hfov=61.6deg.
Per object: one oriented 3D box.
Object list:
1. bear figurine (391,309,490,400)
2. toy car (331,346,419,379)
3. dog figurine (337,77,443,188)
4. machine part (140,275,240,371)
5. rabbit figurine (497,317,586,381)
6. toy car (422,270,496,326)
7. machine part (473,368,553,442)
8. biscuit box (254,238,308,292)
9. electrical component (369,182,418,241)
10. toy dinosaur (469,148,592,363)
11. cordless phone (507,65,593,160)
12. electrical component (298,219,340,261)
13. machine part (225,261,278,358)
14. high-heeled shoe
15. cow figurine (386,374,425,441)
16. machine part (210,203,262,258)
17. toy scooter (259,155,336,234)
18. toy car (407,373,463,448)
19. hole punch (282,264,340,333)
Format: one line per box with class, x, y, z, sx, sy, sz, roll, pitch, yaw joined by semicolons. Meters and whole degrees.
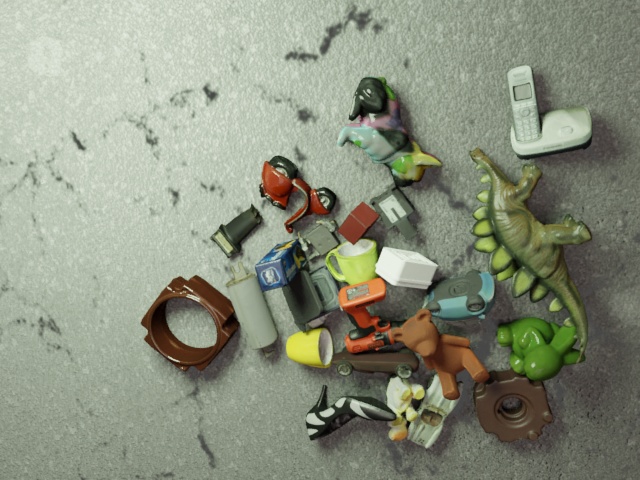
bear figurine;0.257;0.244;1.169;0.120;0.132;0.195;-39;127;20
toy car;0.128;0.287;1.250;0.202;0.089;0.053;-2;109;12
dog figurine;0.157;-0.216;1.105;0.219;0.108;0.191;21;105;0
machine part;-0.318;0.205;1.314;0.201;0.087;0.201;40;108;0
rabbit figurine;0.471;0.242;1.133;0.159;0.170;0.121;-17;102;15
toy car;0.312;0.140;1.174;0.162;0.109;0.102;-18;119;24
machine part;0.441;0.380;1.236;0.179;0.056;0.179;3;104;11
biscuit box;-0.081;0.050;1.166;0.063;0.203;0.059;-14;100;12
electrical component;0.170;-0.059;1.172;0.075;0.048;0.119;-39;95;18
toy dinosaur;0.430;0.013;1.082;0.198;0.105;0.471;-36;77;15
cordless phone;0.443;-0.256;1.046;0.147;0.089;0.184;-8;96;29
electrical component;-0.001;-0.004;1.219;0.102;0.045;0.078;-28;97;17
machine part;-0.162;0.169;1.279;0.079;0.079;0.243;-15;102;14
high-heeled shoe;0.065;0.435;1.270;0.249;0.086;0.145;7;85;44
cow figurine;0.183;0.388;1.272;0.068;0.098;0.167;1;115;-23
machine part;-0.191;-0.023;1.255;0.139;0.039;0.084;-43;86;19
toy scooter;-0.067;-0.092;1.195;0.184;0.075;0.135;35;109;-5
toy car;0.270;0.400;1.272;0.073;0.056;0.201;24;108;4
hole punch;-0.017;0.126;1.234;0.116;0.092;0.142;-34;78;46
